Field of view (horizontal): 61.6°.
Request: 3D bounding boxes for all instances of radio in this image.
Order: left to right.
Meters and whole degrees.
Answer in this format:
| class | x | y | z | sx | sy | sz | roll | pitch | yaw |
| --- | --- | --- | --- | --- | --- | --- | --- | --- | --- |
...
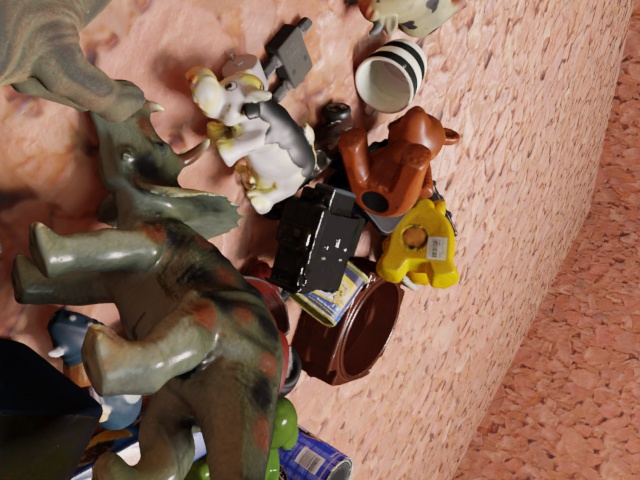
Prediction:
| class | x | y | z | sx | sy | sz | roll | pitch | yaw |
| --- | --- | --- | --- | --- | --- | --- | --- | --- | --- |
| radio | -0.271 | 0.107 | 0.338 | 0.073 | 0.131 | 0.229 | -64 | 149 | -5 |

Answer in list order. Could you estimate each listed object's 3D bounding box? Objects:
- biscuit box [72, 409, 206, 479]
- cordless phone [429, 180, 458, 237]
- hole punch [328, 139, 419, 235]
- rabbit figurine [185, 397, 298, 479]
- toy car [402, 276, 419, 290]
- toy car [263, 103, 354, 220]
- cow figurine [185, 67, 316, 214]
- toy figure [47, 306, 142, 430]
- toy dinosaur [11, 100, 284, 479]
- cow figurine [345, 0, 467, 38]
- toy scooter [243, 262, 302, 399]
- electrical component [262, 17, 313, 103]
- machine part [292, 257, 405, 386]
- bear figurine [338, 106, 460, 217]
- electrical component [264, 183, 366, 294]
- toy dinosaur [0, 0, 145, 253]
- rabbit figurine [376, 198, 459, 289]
| class | x | y | z | sx | sy | sz | roll | pitch | yaw |
| --- | --- | --- | --- | --- | --- | --- | --- | --- | --- |
| biscuit box | -0.195 | 0.225 | 0.563 | 0.202 | 0.059 | 0.062 | -21 | 106 | -43 |
| cordless phone | 0.195 | -0.069 | 1.002 | 0.146 | 0.089 | 0.184 | 60 | 23 | -14 |
| hole punch | 0.067 | -0.071 | 0.803 | 0.115 | 0.092 | 0.142 | 51 | 61 | -13 |
| rabbit figurine | -0.079 | 0.285 | 0.733 | 0.170 | 0.121 | 0.159 | -56 | 168 | 9 |
| toy car | 0.169 | 0.046 | 1.046 | 0.073 | 0.056 | 0.201 | -64 | 148 | -7 |
| toy car | -0.011 | -0.103 | 0.683 | 0.202 | 0.053 | 0.089 | -39 | 136 | -36 |
| cow figurine | -0.060 | -0.110 | 0.531 | 0.098 | 0.068 | 0.167 | -28 | 140 | 0 |
| toy figure | -0.211 | 0.121 | 0.510 | 0.058 | 0.064 | 0.154 | -25 | 136 | -24 |
| toy dinosaur | -0.099 | 0.058 | 0.405 | 0.192 | 0.405 | 0.131 | -13 | 147 | -40 |
| cow figurine | 0.113 | -0.315 | 0.696 | 0.127 | 0.085 | 0.195 | -39 | 171 | 20 |
| toy scooter | -0.088 | 0.093 | 0.629 | 0.135 | 0.075 | 0.184 | 34 | 38 | -41 |
| electrical component | -0.033 | -0.206 | 0.611 | 0.094 | 0.021 | 0.063 | -57 | 148 | -18 |
| machine part | 0.055 | 0.133 | 0.899 | 0.201 | 0.087 | 0.201 | 8 | 102 | -60 |
| bear figurine | 0.114 | -0.126 | 0.714 | 0.196 | 0.120 | 0.131 | -55 | 156 | -31 |
| electrical component | -0.001 | -0.002 | 0.664 | 0.115 | 0.058 | 0.134 | 4 | 104 | -60 |
| toy dinosaur | -0.254 | -0.072 | 0.287 | 0.471 | 0.105 | 0.198 | -58 | 141 | -30 |
| rabbit figurine | 0.156 | 0.012 | 0.869 | 0.173 | 0.122 | 0.162 | 57 | 30 | -63 |
